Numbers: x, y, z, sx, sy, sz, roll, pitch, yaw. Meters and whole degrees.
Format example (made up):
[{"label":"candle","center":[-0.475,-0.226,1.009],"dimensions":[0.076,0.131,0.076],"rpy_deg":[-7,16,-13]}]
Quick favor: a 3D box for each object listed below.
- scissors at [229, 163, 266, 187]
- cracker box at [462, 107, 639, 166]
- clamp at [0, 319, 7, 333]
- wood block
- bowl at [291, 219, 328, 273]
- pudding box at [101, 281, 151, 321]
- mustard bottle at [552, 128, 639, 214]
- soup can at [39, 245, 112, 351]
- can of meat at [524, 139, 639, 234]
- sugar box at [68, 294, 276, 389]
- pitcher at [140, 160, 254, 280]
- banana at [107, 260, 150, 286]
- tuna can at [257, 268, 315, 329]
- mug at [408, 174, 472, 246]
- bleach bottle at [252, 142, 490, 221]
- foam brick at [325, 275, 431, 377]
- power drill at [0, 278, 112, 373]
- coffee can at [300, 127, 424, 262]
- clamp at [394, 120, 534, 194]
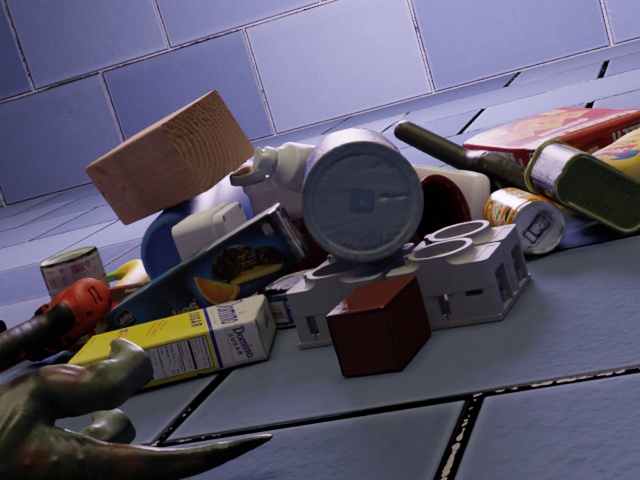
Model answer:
[{"label":"scissors","center":[-0.073,-0.089,1.270],"dimensions":[0.096,0.016,0.202],"rpy_deg":[-17,12,-4]},{"label":"cracker box","center":[0.296,-0.113,1.329],"dimensions":[0.164,0.072,0.214],"rpy_deg":[-19,12,-14]},{"label":"clamp","center":[-0.405,0.134,1.222],"dimensions":[0.171,0.039,0.120],"rpy_deg":[-23,11,-32]},{"label":"wood block","center":[-0.180,-0.093,1.263],"dimensions":[0.090,0.090,0.207],"rpy_deg":[-41,14,-35]},{"label":"bowl","center":[-0.008,0.002,1.249],"dimensions":[0.162,0.055,0.162],"rpy_deg":[-16,10,3]},{"label":"pudding box","center":[-0.184,0.065,1.165],"dimensions":[0.090,0.039,0.113],"rpy_deg":[-9,-6,35]},{"label":"mustard bottle","center":[0.307,-0.070,1.125],"dimensions":[0.191,0.058,0.096],"rpy_deg":[-25,13,-37]},{"label":"soup can","center":[-0.265,0.065,1.192],"dimensions":[0.068,0.102,0.068],"rpy_deg":[-16,11,3]},{"label":"can of meat","center":[0.256,-0.050,1.012],"dimensions":[0.102,0.057,0.084],"rpy_deg":[25,8,-11]},{"label":"sugar box","center":[-0.132,0.097,0.977],"dimensions":[0.176,0.048,0.093],"rpy_deg":[-17,10,6]},{"label":"pitcher","center":[-0.144,-0.007,1.358],"dimensions":[0.145,0.149,0.242],"rpy_deg":[2,18,12]},{"label":"banana","center":[-0.247,0.057,1.397],"dimensions":[0.069,0.037,0.198],"rpy_deg":[-36,11,-5]},{"label":"tuna can","center":[-0.018,0.056,1.045],"dimensions":[0.086,0.034,0.086],"rpy_deg":[-16,11,3]},{"label":"mug","center":[0.103,-0.015,1.096],"dimensions":[0.117,0.093,0.082],"rpy_deg":[-6,-4,-43]},{"label":"bleach bottle","center":[0.052,-0.064,1.166],"dimensions":[0.250,0.068,0.103],"rpy_deg":[10,2,-18]},{"label":"foam brick","center":[0.047,0.067,0.840],"dimensions":[0.053,0.051,0.078],"rpy_deg":[-12,11,28]},{"label":"power drill","center":[-0.315,0.114,1.076],"dimensions":[0.187,0.057,0.185],"rpy_deg":[-34,-1,-42]},{"label":"coffee can","center":[0.034,-0.044,0.952],"dimensions":[0.103,0.103,0.140],"rpy_deg":[-16,10,3]},{"label":"clamp","center":[0.199,-0.074,1.247],"dimensions":[0.210,0.164,0.036],"rpy_deg":[25,83,49]}]
